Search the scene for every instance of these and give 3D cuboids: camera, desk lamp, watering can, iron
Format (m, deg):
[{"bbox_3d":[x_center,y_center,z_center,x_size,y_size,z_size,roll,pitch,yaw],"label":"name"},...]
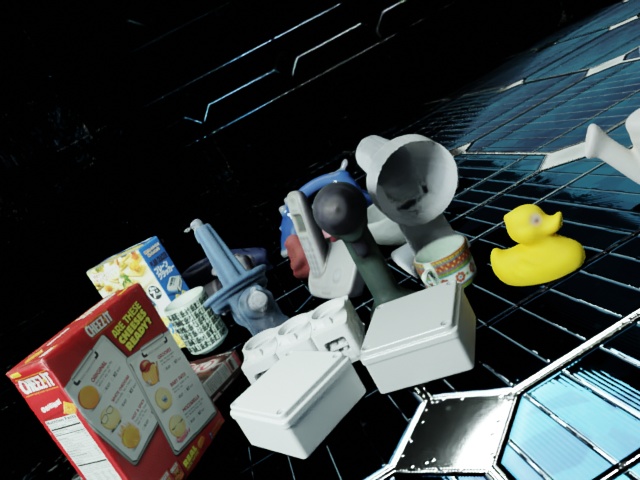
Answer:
[{"bbox_3d":[-0.191,0.093,1.185,0.137,0.101,0.143,-28,13,0],"label":"camera"},{"bbox_3d":[0.129,-0.056,0.841,0.118,0.214,0.203,-30,13,-5],"label":"desk lamp"},{"bbox_3d":[0.388,-0.129,0.633,0.173,0.194,0.101,-28,13,3],"label":"watering can"},{"bbox_3d":[-0.007,-0.076,1.356,0.258,0.141,0.118,-28,13,1],"label":"iron"}]

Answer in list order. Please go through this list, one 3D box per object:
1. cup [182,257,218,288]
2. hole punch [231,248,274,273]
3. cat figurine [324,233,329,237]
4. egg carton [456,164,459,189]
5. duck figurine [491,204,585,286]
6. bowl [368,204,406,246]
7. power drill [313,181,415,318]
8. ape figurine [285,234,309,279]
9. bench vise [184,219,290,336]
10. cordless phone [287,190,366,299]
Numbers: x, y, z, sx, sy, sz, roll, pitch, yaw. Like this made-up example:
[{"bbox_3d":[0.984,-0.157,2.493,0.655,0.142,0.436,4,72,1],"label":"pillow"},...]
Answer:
[{"bbox_3d":[-0.266,0.102,1.316,0.117,0.095,0.091,-28,13,1],"label":"cup"},{"bbox_3d":[-0.171,0.046,1.342,0.101,0.091,0.108,-31,13,-10],"label":"hole punch"},{"bbox_3d":[0.040,-0.056,1.235,0.128,0.118,0.067,-35,15,-27],"label":"cat figurine"},{"bbox_3d":[0.223,-0.123,1.219,0.150,0.069,0.107,-25,14,14],"label":"egg carton"},{"bbox_3d":[0.245,0.001,0.673,0.104,0.086,0.078,-19,17,36],"label":"duck figurine"},{"bbox_3d":[0.150,-0.037,1.034,0.167,0.075,0.167,-27,13,7],"label":"bowl"},{"bbox_3d":[0.057,0.015,0.732,0.075,0.208,0.229,-27,13,5],"label":"power drill"},{"bbox_3d":[-0.037,0.030,1.126,0.076,0.092,0.078,-17,18,40],"label":"ape figurine"},{"bbox_3d":[-0.127,0.058,0.923,0.122,0.220,0.206,-38,16,-34],"label":"bench vise"},{"bbox_3d":[0.009,0.003,0.928,0.094,0.185,0.147,-36,15,-28],"label":"cordless phone"}]
